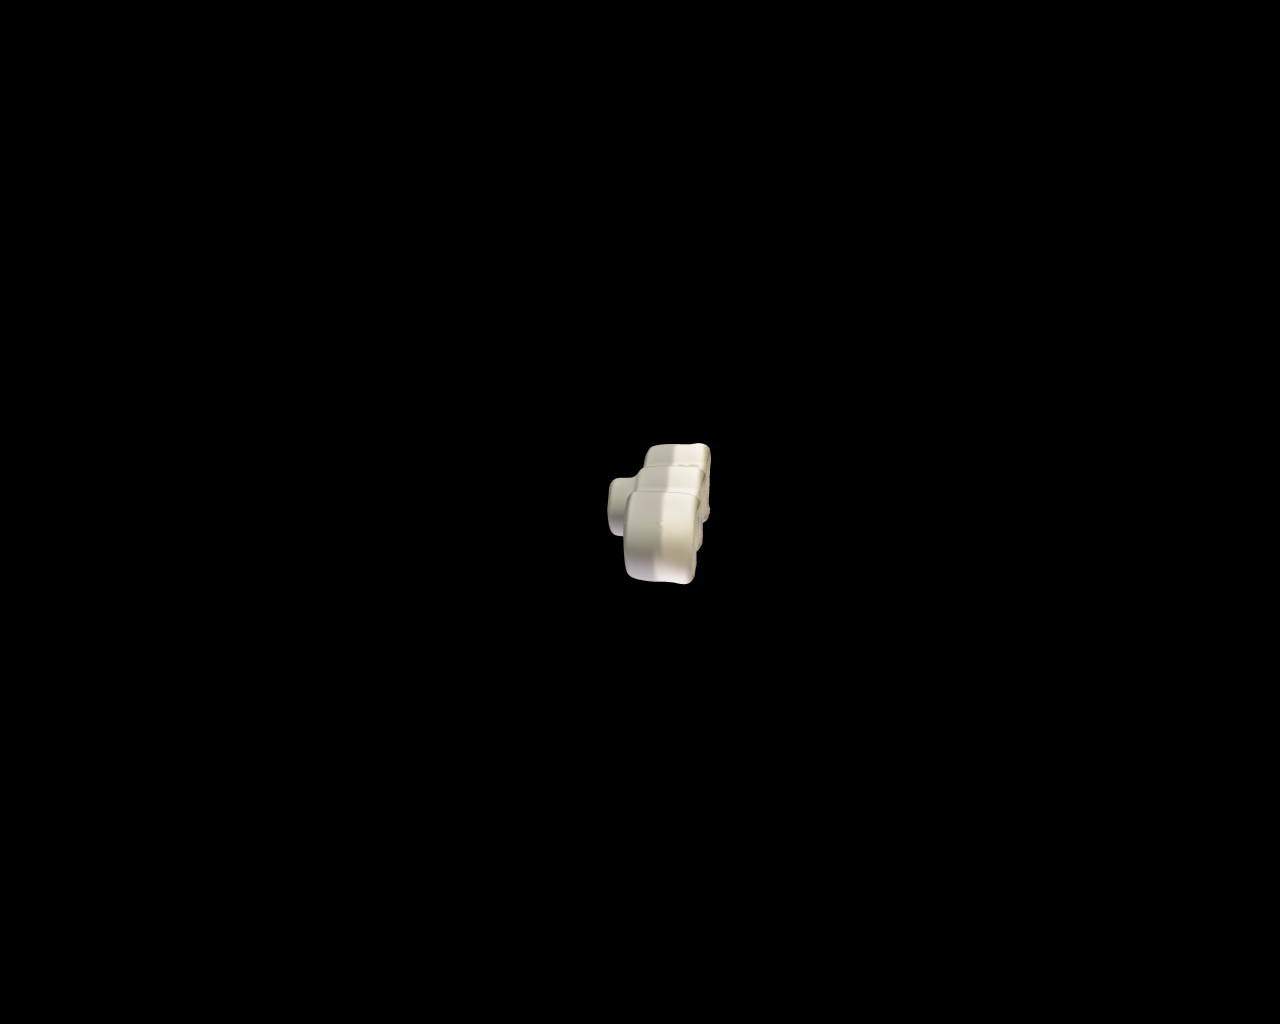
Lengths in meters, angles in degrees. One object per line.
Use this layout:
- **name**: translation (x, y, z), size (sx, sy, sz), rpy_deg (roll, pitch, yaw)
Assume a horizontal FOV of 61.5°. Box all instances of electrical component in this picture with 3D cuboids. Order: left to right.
- **electrical component**: translation (0.001, -0.003, 0.650), size (0.074, 0.052, 0.138), rpy_deg (3, 22, 7)
